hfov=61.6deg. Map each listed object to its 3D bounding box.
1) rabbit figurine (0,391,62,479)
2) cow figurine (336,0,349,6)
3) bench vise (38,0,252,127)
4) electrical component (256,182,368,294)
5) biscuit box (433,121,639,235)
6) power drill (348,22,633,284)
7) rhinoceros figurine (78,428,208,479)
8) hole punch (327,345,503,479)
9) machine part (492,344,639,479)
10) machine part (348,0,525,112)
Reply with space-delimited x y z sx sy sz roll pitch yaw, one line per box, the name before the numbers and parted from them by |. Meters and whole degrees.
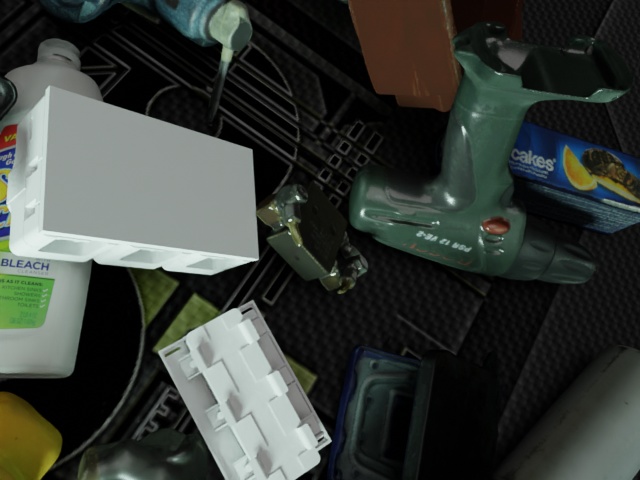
rabbit figurine | -0.259 0.131 0.292 0.162 0.122 0.173 -38 115 6
cow figurine | -0.022 -0.281 0.473 0.195 0.085 0.127 34 37 -6
bench vise | -0.168 -0.200 0.389 0.224 0.129 0.240 50 35 10
electrical component | -0.001 -0.003 0.417 0.102 0.045 0.078 53 43 -21
biscuit box | 0.209 -0.063 0.506 0.203 0.063 0.059 14 70 -11
power drill | 0.147 -0.053 0.418 0.232 0.207 0.086 10 52 -2
rhinoceros figurine | -0.118 0.218 0.338 0.112 0.073 0.190 12 70 -23
hole punch | 0.075 0.143 0.409 0.115 0.092 0.142 30 63 -38
machine part | 0.217 0.166 0.436 0.243 0.079 0.079 -37 87 -22
machine part | 0.103 -0.228 0.448 0.087 0.201 0.201 11 49 34
